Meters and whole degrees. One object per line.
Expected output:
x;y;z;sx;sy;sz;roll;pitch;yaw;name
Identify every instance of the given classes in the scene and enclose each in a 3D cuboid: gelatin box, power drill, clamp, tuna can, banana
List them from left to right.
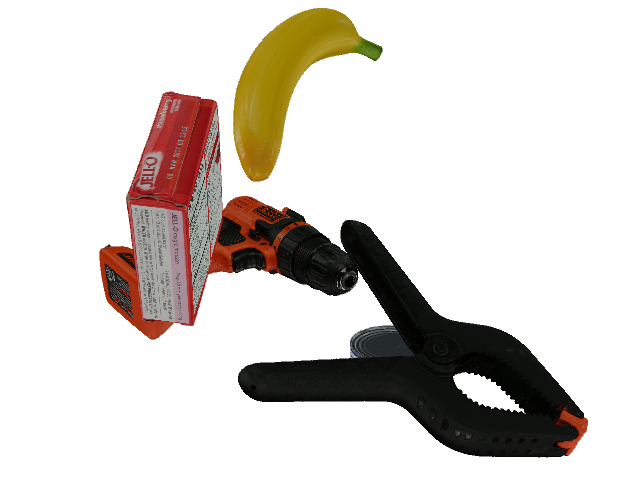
-0.069;-0.014;0.515;0.030;0.073;0.089;7;-42;3;gelatin box
-0.083;0.025;0.936;0.187;0.057;0.185;-18;28;-31;power drill
-0.018;-0.117;0.754;0.197;0.069;0.037;-51;-1;-43;banana
0.071;0.117;1.055;0.086;0.034;0.086;1;20;0;tuna can
0.063;0.083;0.675;0.210;0.036;0.164;31;49;15;clamp
